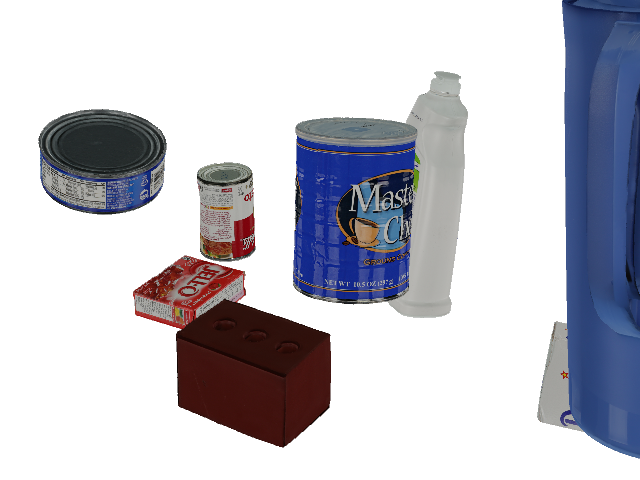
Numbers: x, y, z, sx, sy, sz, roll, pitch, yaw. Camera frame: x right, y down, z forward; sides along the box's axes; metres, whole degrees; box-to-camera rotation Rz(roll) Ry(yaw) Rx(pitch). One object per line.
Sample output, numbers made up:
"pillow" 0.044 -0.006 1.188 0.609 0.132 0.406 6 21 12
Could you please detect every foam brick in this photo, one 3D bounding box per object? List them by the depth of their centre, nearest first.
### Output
"foam brick" -0.039 0.077 0.626 0.078 0.051 0.052 16 28 26

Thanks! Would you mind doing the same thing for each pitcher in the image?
"pitcher" 0.183 -0.008 0.552 0.149 0.243 0.145 -4 18 -8

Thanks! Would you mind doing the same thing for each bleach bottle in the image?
"bleach bottle" 0.115 -0.051 1.132 0.068 0.251 0.103 0 23 -22

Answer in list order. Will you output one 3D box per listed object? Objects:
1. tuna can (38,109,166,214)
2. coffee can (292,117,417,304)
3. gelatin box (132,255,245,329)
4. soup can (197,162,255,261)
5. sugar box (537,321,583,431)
"tuna can" -0.149 -0.054 0.734 0.086 0.034 0.086 6 36 -5
"coffee can" 0.028 -0.028 0.914 0.103 0.140 0.103 1 16 -1
"gelatin box" -0.126 0.050 1.036 0.073 0.030 0.089 14 31 27
"soup can" -0.113 -0.035 1.281 0.068 0.102 0.068 0 26 0
"sugar box" 0.295 0.140 0.985 0.176 0.093 0.048 9 22 12
